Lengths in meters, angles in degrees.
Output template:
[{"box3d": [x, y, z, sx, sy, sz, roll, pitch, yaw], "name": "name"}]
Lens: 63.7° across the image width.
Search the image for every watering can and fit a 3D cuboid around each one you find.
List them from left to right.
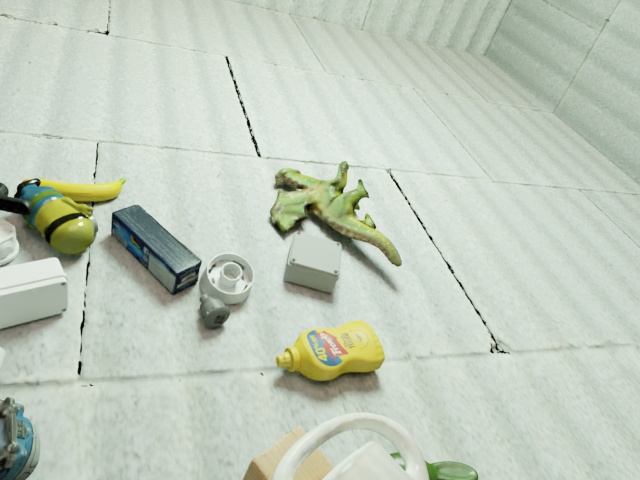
[{"box3d": [0.023, 0.327, 0.554, 0.227, 0.102, 0.351, 42, 39, 24], "name": "watering can"}]

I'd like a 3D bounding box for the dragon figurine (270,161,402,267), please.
[{"box3d": [0.004, -0.061, 1.218, 0.244, 0.119, 0.419, -14, 45, -15], "name": "dragon figurine"}]
